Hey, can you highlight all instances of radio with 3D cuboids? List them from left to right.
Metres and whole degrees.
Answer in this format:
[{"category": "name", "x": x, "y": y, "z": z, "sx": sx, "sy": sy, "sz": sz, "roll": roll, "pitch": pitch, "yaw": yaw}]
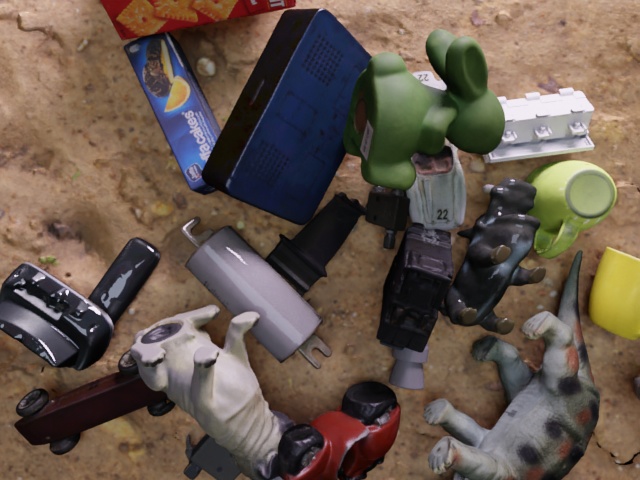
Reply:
[{"category": "radio", "x": -0.027, "y": -0.139, "z": 0.637, "sx": 0.131, "sy": 0.073, "sz": 0.229, "roll": 27, "pitch": 92, "yaw": -39}]

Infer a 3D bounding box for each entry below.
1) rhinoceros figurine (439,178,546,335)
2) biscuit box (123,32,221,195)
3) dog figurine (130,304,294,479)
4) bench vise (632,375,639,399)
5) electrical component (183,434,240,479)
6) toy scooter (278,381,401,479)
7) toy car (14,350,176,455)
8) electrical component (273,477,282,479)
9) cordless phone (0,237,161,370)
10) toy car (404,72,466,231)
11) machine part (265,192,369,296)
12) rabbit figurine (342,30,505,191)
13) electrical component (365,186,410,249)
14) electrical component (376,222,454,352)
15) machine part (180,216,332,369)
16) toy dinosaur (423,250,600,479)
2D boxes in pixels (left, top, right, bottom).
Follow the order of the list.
[{"category": "rhinoceros figurine", "x": 0.208, "y": 0.020, "z": 0.642, "sx": 0.073, "sy": 0.112, "sz": 0.190, "roll": 17, "pitch": 102, "yaw": -14}, {"category": "biscuit box", "x": -0.171, "y": -0.159, "z": 0.677, "sx": 0.059, "sy": 0.063, "sz": 0.202, "roll": -26, "pitch": 88, "yaw": 2}, {"category": "dog figurine", "x": -0.126, "y": 0.186, "z": 0.622, "sx": 0.173, "sy": 0.121, "sz": 0.190, "roll": 5, "pitch": 115, "yaw": 40}, {"category": "bench vise", "x": 0.473, "y": 0.116, "z": 0.611, "sx": 0.129, "sy": 0.223, "sz": 0.240, "roll": 39, "pitch": 58, "yaw": 18}, {"category": "electrical component", "x": -0.125, "y": 0.258, "z": 0.678, "sx": 0.078, "sy": 0.045, "sz": 0.102, "roll": 35, "pitch": 92, "yaw": -11}, {"category": "toy scooter", "x": 0.028, "y": 0.256, "z": 0.631, "sx": 0.184, "sy": 0.075, "sz": 0.135, "roll": -17, "pitch": 107, "yaw": -41}, {"category": "toy car", "x": -0.278, "y": 0.201, "z": 0.674, "sx": 0.202, "sy": 0.053, "sz": 0.089, "roll": -22, "pitch": 121, "yaw": 3}, {"category": "electrical component", "x": -0.023, "y": 0.294, "z": 0.672, "sx": 0.119, "sy": 0.048, "sz": 0.074, "roll": -16, "pitch": 89, "yaw": 3}, {"category": "cordless phone", "x": -0.305, "y": 0.057, "z": 0.681, "sx": 0.147, "sy": 0.088, "sz": 0.184, "roll": 33, "pitch": 79, "yaw": 3}, {"category": "toy car", "x": 0.137, "y": -0.109, "z": 0.668, "sx": 0.074, "sy": 0.056, "sz": 0.201, "roll": -6, "pitch": 89, "yaw": 2}, {"category": "machine part", "x": -0.001, "y": -0.002, "z": 0.681, "sx": 0.084, "sy": 0.039, "sz": 0.139, "roll": 44, "pitch": 92, "yaw": 8}, {"category": "rabbit figurine", "x": 0.124, "y": -0.144, "z": 0.588, "sx": 0.170, "sy": 0.121, "sz": 0.158, "roll": -2, "pitch": 118, "yaw": -16}, {"category": "electrical component", "x": 0.082, "y": -0.037, "z": 0.667, "sx": 0.021, "sy": 0.063, "sz": 0.094, "roll": 0, "pitch": 102, "yaw": -34}, {"category": "electrical component", "x": 0.107, "y": 0.062, "z": 0.627, "sx": 0.058, "sy": 0.115, "sz": 0.134, "roll": 18, "pitch": 118, "yaw": 4}, {"category": "machine part", "x": -0.081, "y": 0.066, "z": 0.662, "sx": 0.243, "sy": 0.079, "sz": 0.079, "roll": 45, "pitch": 91, "yaw": 1}, {"category": "toy dinosaur", "x": 0.249, "y": 0.219, "z": 0.634, "sx": 0.192, "sy": 0.131, "sz": 0.405, "roll": 44, "pitch": 86, "yaw": -10}]
